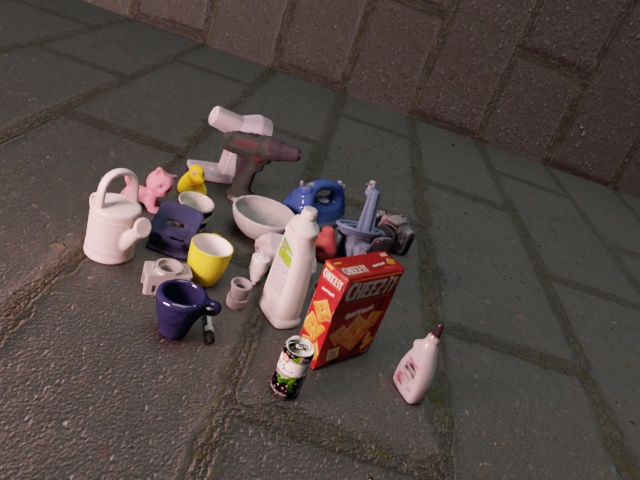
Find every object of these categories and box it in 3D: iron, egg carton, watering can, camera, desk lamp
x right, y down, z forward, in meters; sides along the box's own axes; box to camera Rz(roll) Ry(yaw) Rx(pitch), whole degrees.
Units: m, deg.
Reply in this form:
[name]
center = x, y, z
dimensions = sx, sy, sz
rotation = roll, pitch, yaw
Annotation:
[iron]
center = 0.006, -0.114, 1.616
dimensions = 0.118, 0.141, 0.259
rotation = 37, 31, 30
[egg carton]
center = -0.081, 0.039, 1.352
dimensions = 0.150, 0.069, 0.107
rotation = 12, 28, -15
[watering can]
center = -0.407, -0.053, 1.160
dimensions = 0.172, 0.194, 0.101
rotation = 24, 27, 7
[camera]
center = 0.180, -0.026, 1.617
dimensions = 0.142, 0.101, 0.137
rotation = 36, 31, 29
[desk lamp]
center = -0.257, -0.274, 1.653
dimensions = 0.204, 0.213, 0.117
rotation = 4, 31, -28

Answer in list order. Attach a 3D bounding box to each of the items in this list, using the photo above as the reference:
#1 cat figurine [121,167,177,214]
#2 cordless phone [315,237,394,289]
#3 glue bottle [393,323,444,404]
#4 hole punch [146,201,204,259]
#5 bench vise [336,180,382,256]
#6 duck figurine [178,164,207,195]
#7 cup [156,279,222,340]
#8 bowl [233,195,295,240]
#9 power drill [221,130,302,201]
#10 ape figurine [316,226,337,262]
[cat figurine]
center = -0.411, -0.130, 1.386
dimensions = 0.128, 0.118, 0.067
rotation = 6, 30, -26
[cordless phone]
center = 0.081, 0.066, 1.285
dimensions = 0.148, 0.185, 0.094
rotation = 1, 32, -33
[glue bottle]
center = 0.194, 0.224, 1.081
dimensions = 0.037, 0.173, 0.078
rotation = 2, 32, -31
[hole punch]
center = -0.321, -0.023, 1.279
dimensions = 0.108, 0.091, 0.101
rotation = 18, 27, -4
[bench vise]
center = 0.123, -0.026, 1.446
dimensions = 0.122, 0.220, 0.206
rotation = 1, 32, -33
[duck figurine]
center = -0.336, -0.162, 1.533
dimensions = 0.078, 0.086, 0.104
rotation = 1, 32, -32
[cup]
center = -0.243, 0.135, 1.035
dimensions = 0.118, 0.095, 0.091
rotation = 15, 27, -10
[bowl]
center = -0.147, -0.043, 1.454
dimensions = 0.167, 0.075, 0.167
rotation = 16, 27, -8
[power drill]
center = -0.175, -0.195, 1.569
dimensions = 0.229, 0.208, 0.076
rotation = 25, 27, 10
[ape figurine]
center = 0.013, 0.005, 1.454
dimensions = 0.078, 0.092, 0.076
rotation = -6, 37, -41
